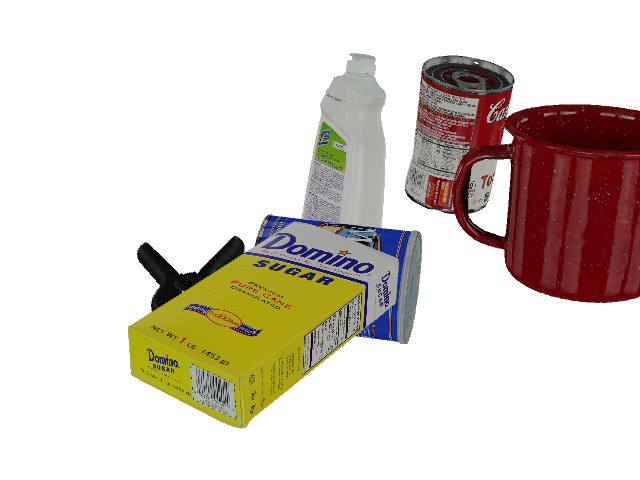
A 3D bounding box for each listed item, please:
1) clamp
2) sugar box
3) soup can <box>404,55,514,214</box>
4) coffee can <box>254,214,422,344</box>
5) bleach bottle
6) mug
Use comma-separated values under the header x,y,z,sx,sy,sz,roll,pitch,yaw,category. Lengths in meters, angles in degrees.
x,y,z,sx,sy,sz,roll,pitch,yaw,category
-0.132,0.049,1.157,0.120,0.039,0.171,-14,40,-5,clamp
-0.033,0.048,0.707,0.093,0.048,0.175,21,38,29,sugar box
0.102,-0.079,0.804,0.068,0.102,0.068,5,29,-3,soup can
0.016,0.035,0.972,0.140,0.103,0.102,7,1,11,coffee can
0.032,-0.073,1.154,0.067,0.251,0.103,-7,23,-39,bleach bottle
0.126,-0.020,0.551,0.117,0.081,0.093,3,21,4,mug
